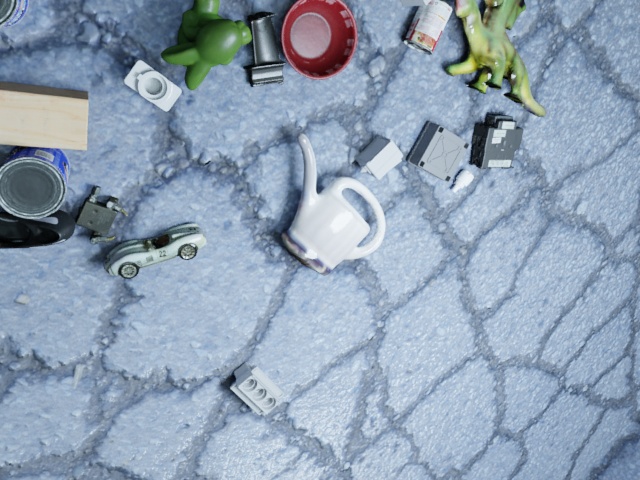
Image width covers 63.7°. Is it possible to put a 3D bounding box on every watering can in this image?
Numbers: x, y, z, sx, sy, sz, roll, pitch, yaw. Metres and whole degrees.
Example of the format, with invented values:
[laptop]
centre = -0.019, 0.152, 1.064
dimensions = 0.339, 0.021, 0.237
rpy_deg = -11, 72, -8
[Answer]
[watering can]
centre = 0.003, -0.057, 1.132
dimensions = 0.224, 0.105, 0.343
rpy_deg = -47, 122, 0

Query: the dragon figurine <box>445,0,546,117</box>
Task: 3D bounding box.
[dragon figurine]
centre = 0.429, -0.450, 1.183
dimensions = 0.409, 0.123, 0.242
rpy_deg = 11, 97, -37
